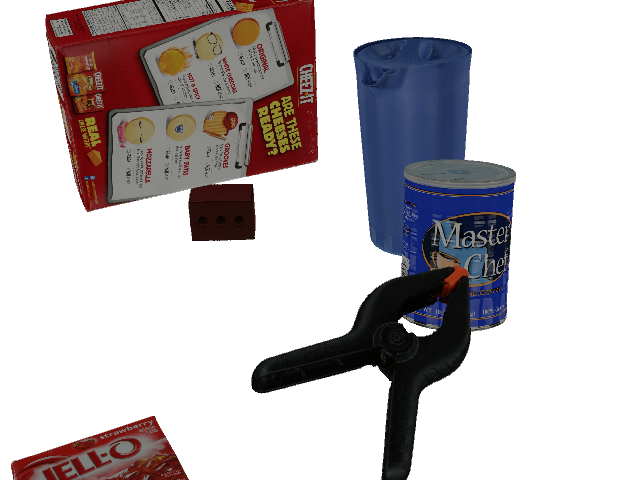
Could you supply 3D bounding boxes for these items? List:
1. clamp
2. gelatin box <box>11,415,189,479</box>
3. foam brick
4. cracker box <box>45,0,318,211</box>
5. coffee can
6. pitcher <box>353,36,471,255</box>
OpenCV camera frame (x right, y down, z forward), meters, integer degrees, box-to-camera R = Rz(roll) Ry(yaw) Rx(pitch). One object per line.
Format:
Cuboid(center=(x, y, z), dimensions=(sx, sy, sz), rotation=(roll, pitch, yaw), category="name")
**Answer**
Cuboid(center=(0.038, 0.074, 0.719), dimensions=(0.120, 0.171, 0.039), rotation=(31, -36, 9), category="clamp")
Cuboid(center=(-0.124, 0.141, 0.605), dimensions=(0.089, 0.030, 0.073), rotation=(-15, 28, -20), category="gelatin box")
Cuboid(center=(-0.118, -0.034, 1.285), dimensions=(0.078, 0.053, 0.051), rotation=(-2, 28, 1), category="foam brick")
Cuboid(center=(-0.114, -0.128, 0.911), dimensions=(0.213, 0.164, 0.072), rotation=(-14, 41, -15), category="cracker box")
Cuboid(center=(0.127, 0.002, 0.999), dimensions=(0.103, 0.140, 0.103), rotation=(1, 15, 0), category="coffee can")
Cuboid(center=(0.115, -0.113, 1.250), dimensions=(0.149, 0.243, 0.145), rotation=(-5, 24, -5), category="pitcher")
